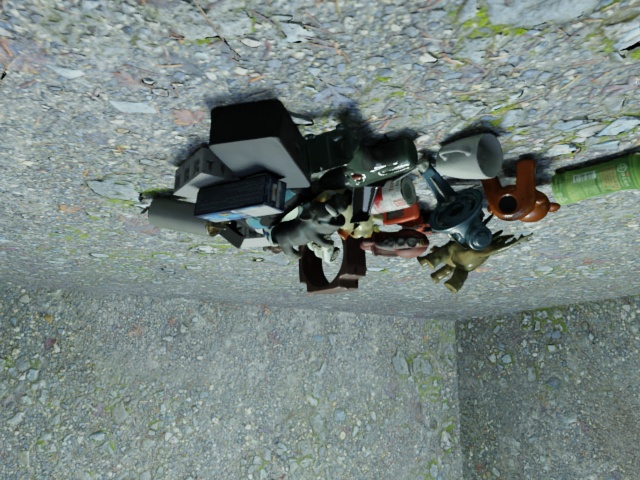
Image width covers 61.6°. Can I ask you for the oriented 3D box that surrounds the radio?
[{"bbox_3d":[-0.102,-0.162,0.974,0.131,0.073,0.229,-2,163,14],"label":"radio"}]

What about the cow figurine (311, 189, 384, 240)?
[{"bbox_3d":[0.075,-0.068,1.260,0.086,0.127,0.194,43,175,38],"label":"cow figurine"}]

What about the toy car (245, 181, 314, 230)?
[{"bbox_3d":[-0.100,-0.101,1.125,0.162,0.103,0.109,-37,164,5],"label":"toy car"}]

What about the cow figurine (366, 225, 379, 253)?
[{"bbox_3d":[0.129,-0.006,1.564,0.098,0.068,0.167,0,165,26],"label":"cow figurine"}]

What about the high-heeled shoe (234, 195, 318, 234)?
[{"bbox_3d":[-0.092,-0.072,1.297,0.249,0.086,0.145,0,164,-17],"label":"high-heeled shoe"}]

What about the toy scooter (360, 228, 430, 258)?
[{"bbox_3d":[0.177,0.007,1.358,0.184,0.075,0.135,-2,175,25],"label":"toy scooter"}]

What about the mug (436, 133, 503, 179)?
[{"bbox_3d":[0.261,-0.149,0.988,0.109,0.080,0.107,4,176,-37],"label":"mug"}]

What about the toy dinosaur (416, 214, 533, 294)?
[{"bbox_3d":[0.350,0.023,1.274,0.198,0.105,0.471,-41,-175,-2],"label":"toy dinosaur"}]

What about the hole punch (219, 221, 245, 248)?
[{"bbox_3d":[-0.227,-0.054,1.391,0.116,0.092,0.142,36,162,-5],"label":"hole punch"}]

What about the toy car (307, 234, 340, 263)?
[{"bbox_3d":[-0.003,-0.004,1.281,0.074,0.056,0.201,40,166,26],"label":"toy car"}]

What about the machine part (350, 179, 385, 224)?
[{"bbox_3d":[0.096,-0.097,1.153,0.084,0.039,0.138,-1,126,-17],"label":"machine part"}]

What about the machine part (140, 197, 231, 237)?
[{"bbox_3d":[-0.325,-0.056,1.300,0.243,0.079,0.079,10,169,20],"label":"machine part"}]

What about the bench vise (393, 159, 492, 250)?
[{"bbox_3d":[0.267,-0.083,1.119,0.129,0.224,0.240,-34,115,19],"label":"bench vise"}]

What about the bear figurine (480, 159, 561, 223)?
[{"bbox_3d":[0.436,-0.099,1.155,0.120,0.132,0.196,-10,180,40],"label":"bear figurine"}]

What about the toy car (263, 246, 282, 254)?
[{"bbox_3d":[-0.122,0.006,1.643,0.089,0.053,0.202,7,165,-11],"label":"toy car"}]

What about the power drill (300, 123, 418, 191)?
[{"bbox_3d":[0.050,-0.141,0.997,0.232,0.086,0.207,-12,164,31],"label":"power drill"}]

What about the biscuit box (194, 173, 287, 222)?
[{"bbox_3d":[-0.158,-0.077,1.039,0.203,0.063,0.059,-5,164,39],"label":"biscuit box"}]

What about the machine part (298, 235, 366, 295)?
[{"bbox_3d":[0.033,0.046,1.492,0.087,0.201,0.201,11,162,-41],"label":"machine part"}]

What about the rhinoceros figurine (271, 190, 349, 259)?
[{"bbox_3d":[-0.017,-0.037,1.122,0.190,0.073,0.112,-27,120,30],"label":"rhinoceros figurine"}]
